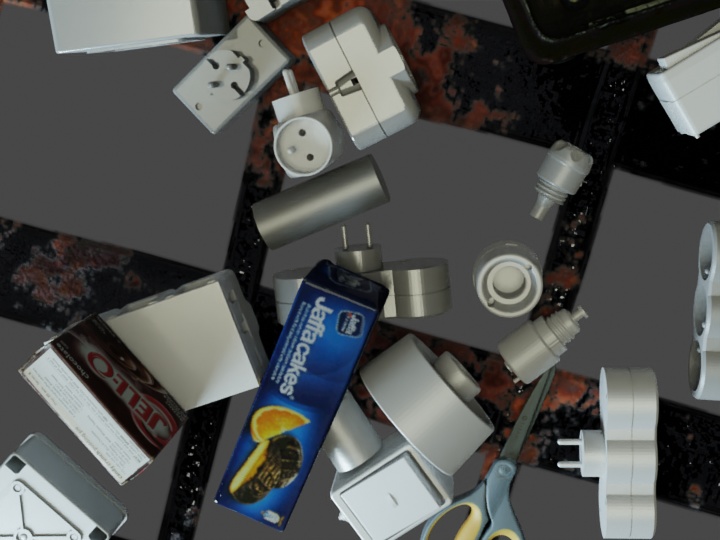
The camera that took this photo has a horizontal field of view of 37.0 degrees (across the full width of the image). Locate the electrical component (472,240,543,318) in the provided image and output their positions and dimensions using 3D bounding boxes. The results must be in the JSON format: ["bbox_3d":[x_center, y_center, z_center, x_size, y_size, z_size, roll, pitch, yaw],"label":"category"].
[{"bbox_3d":[0.115,0.008,0.832,0.055,0.047,0.055,1,101,5],"label":"electrical component"}]

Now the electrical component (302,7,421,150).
[{"bbox_3d":[0.006,-0.146,0.810,0.059,0.053,0.095,-26,97,10],"label":"electrical component"}]

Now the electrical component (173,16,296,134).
[{"bbox_3d":[-0.098,-0.146,0.809,0.083,0.075,0.047,-42,95,11],"label":"electrical component"}]

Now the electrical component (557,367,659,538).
[{"bbox_3d":[0.193,0.144,0.848,0.074,0.052,0.138,-1,101,6],"label":"electrical component"}]

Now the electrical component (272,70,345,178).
[{"bbox_3d":[-0.043,-0.112,0.809,0.044,0.077,0.079,-17,98,9],"label":"electrical component"}]

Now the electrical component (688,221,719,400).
[{"bbox_3d":[0.296,0.033,0.816,0.074,0.052,0.138,3,101,5],"label":"electrical component"}]

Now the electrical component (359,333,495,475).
[{"bbox_3d":[0.058,0.097,0.827,0.060,0.108,0.108,-42,94,5],"label":"electrical component"}]

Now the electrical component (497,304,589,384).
[{"bbox_3d":[0.144,0.055,0.842,0.078,0.040,0.040,-38,95,11],"label":"electrical component"}]

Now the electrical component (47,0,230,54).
[{"bbox_3d":[-0.160,-0.192,0.790,0.109,0.108,0.056,-6,102,7],"label":"electrical component"}]

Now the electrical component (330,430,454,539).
[{"bbox_3d":[0.021,0.179,0.866,0.096,0.061,0.061,-35,96,11],"label":"electrical component"}]

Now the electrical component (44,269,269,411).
[{"bbox_3d":[-0.159,0.067,0.862,0.150,0.061,0.089,-19,98,9],"label":"electrical component"}]

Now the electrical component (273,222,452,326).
[{"bbox_3d":[0.000,0.000,0.839,0.138,0.052,0.073,-5,100,6],"label":"electrical component"}]

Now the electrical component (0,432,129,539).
[{"bbox_3d":[-0.272,0.213,0.904,0.109,0.056,0.108,42,102,-3],"label":"electrical component"}]

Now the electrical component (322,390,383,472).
[{"bbox_3d":[-0.021,0.117,0.868,0.043,0.043,0.081,-31,96,10],"label":"electrical component"}]

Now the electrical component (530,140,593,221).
[{"bbox_3d":[0.150,-0.066,0.821,0.035,0.035,0.061,29,104,0],"label":"electrical component"}]

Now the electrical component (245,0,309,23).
[{"bbox_3d":[-0.050,-0.227,0.799,0.089,0.055,0.050,-30,96,10],"label":"electrical component"}]

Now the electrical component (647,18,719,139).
[{"bbox_3d":[0.264,-0.147,0.781,0.096,0.061,0.061,-31,96,10],"label":"electrical component"}]
